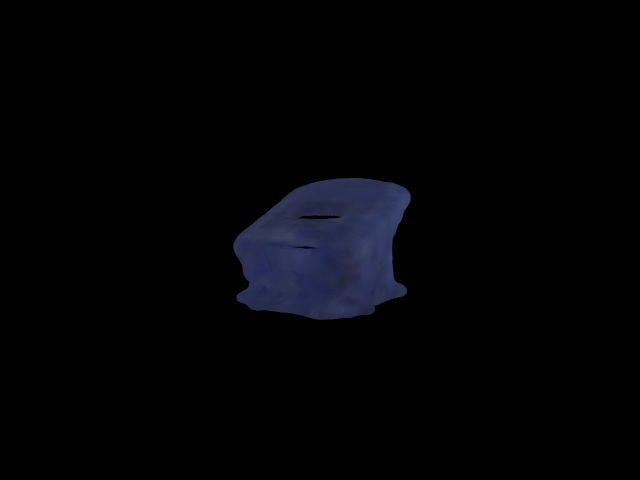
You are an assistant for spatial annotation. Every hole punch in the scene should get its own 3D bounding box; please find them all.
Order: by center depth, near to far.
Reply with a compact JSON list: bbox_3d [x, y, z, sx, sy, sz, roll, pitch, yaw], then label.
[{"bbox_3d":[0.004,0.001,0.400,0.108,0.091,0.101,3,5,32],"label":"hole punch"}]
